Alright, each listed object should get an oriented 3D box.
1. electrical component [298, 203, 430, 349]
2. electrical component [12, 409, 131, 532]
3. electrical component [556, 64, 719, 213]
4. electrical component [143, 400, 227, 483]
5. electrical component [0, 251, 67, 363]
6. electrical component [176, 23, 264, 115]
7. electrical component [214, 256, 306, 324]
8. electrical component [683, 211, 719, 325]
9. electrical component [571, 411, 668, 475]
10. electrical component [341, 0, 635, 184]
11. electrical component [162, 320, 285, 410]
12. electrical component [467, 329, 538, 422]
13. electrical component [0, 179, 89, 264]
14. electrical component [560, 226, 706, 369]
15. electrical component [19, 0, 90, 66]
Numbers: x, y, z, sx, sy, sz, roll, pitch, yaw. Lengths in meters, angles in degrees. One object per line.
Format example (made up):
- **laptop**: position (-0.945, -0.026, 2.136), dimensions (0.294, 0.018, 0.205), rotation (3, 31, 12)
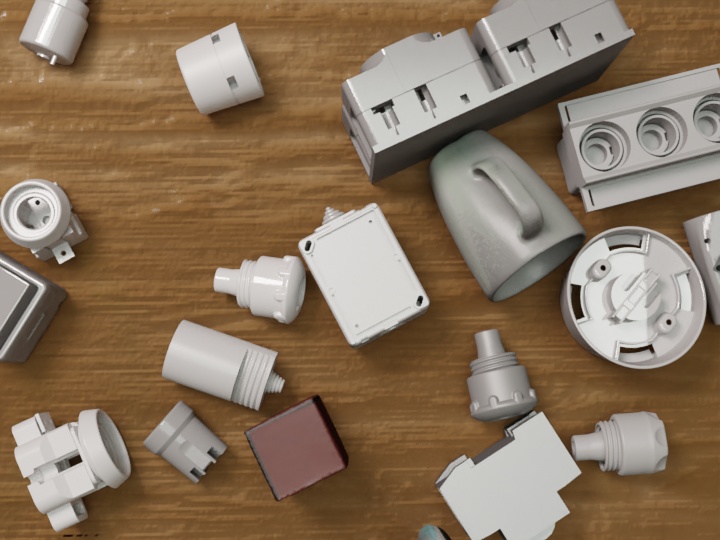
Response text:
- **electrical component**: position (0.000, 0.000, 0.752), dimensions (0.062, 0.061, 0.096), rotation (-28, 83, -2)
- **electrical component**: position (-0.195, 0.130, 0.737), dimensions (0.057, 0.058, 0.078), rotation (-25, 85, 0)
- **electrical component**: position (0.206, -0.091, 0.763), dimensions (0.121, 0.063, 0.078), rotation (-14, 84, -2)
- **electrical component**: position (-0.121, 0.120, 0.749), dimensions (0.046, 0.040, 0.040), rotation (41, 85, -2)
- **electrical component**: position (-0.265, 0.015, 0.747), dimensions (0.096, 0.061, 0.061), rotation (30, 84, 3)
- **electrical component**: position (-0.100, -0.142, 0.770), dimensions (0.047, 0.055, 0.055), rotation (-21, 84, 1)
- **electrical component**: position (-0.071, 0.011, 0.759), dimensions (0.062, 0.048, 0.048), rotation (8, 84, 7)
- **electrical component**: position (0.279, -0.008, 0.764), dimensions (0.079, 0.043, 0.077), rotation (-15, 84, -2)
- **electrical component**: position (0.180, 0.122, 0.749), dimensions (0.062, 0.043, 0.043), rotation (-4, 84, 0)
- **electrical component**: position (0.080, -0.134, 0.745), dimensions (0.186, 0.105, 0.060), rotation (-25, 85, -3)
- **electrical component**: position (-0.092, 0.068, 0.752), dimensions (0.081, 0.043, 0.043), rotation (19, 84, 1)
- **electrical component**: position (0.096, 0.073, 0.754), dimensions (0.048, 0.048, 0.062), rotation (-12, 77, -2)
- **electrical component**: position (-0.224, -0.037, 0.756), dimensions (0.048, 0.055, 0.066), rotation (-29, 85, -4)
- **electrical component**: position (0.188, 0.020, 0.750), dimensions (0.099, 0.064, 0.099), rotation (0, 84, -1)
- **electrical component**: position (-0.216, -0.186, 0.780), dimensions (0.040, 0.040, 0.078), rotation (21, 84, 2)
